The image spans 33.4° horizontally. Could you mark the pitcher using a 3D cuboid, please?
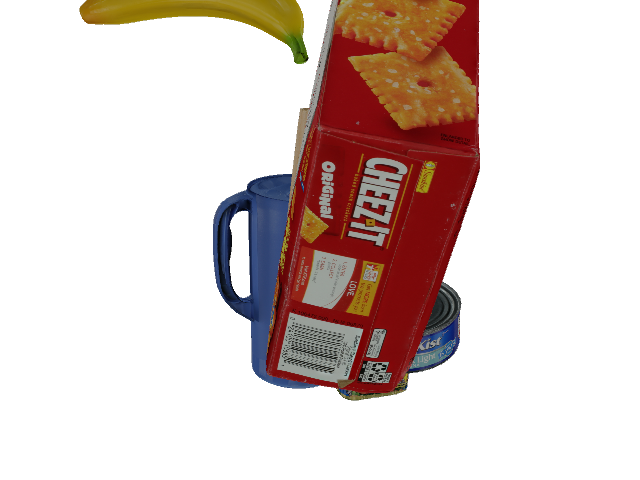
[{"bbox_3d":[-0.035,0.048,1.267,0.149,0.243,0.144,11,18,23],"label":"pitcher"}]

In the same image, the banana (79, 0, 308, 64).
[{"bbox_3d":[-0.094,-0.188,0.853,0.198,0.069,0.037,12,-41,16],"label":"banana"}]

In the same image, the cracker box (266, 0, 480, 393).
[{"bbox_3d":[0.030,-0.058,0.522,0.072,0.213,0.164,11,-43,-2],"label":"cracker box"}]

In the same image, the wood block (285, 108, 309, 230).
[{"bbox_3d":[0.027,-0.020,1.028,0.090,0.206,0.090,17,17,34],"label":"wood block"}]

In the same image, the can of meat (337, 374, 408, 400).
[{"bbox_3d":[0.070,0.159,1.409,0.102,0.084,0.057,-5,26,-20],"label":"can of meat"}]

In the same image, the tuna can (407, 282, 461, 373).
[{"bbox_3d":[0.056,0.058,0.757,0.086,0.034,0.086,-3,27,1],"label":"tuna can"}]
